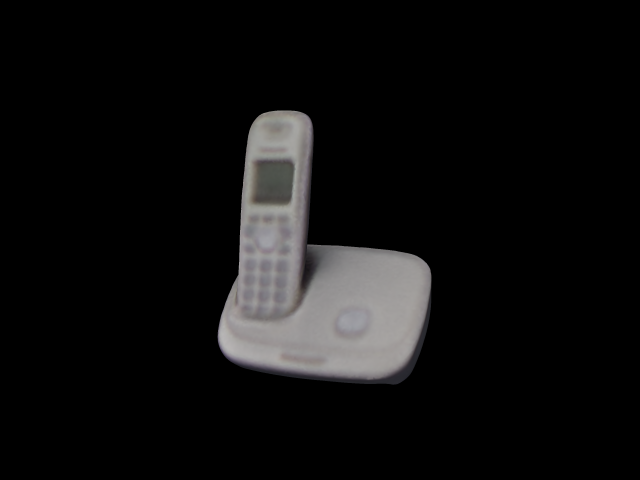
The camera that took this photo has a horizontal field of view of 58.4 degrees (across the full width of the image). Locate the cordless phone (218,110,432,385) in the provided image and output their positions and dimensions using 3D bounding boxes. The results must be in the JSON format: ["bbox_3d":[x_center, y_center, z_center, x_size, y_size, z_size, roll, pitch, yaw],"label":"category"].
[{"bbox_3d":[0.004,0.001,0.400,0.147,0.185,0.094,2,7,20],"label":"cordless phone"}]
